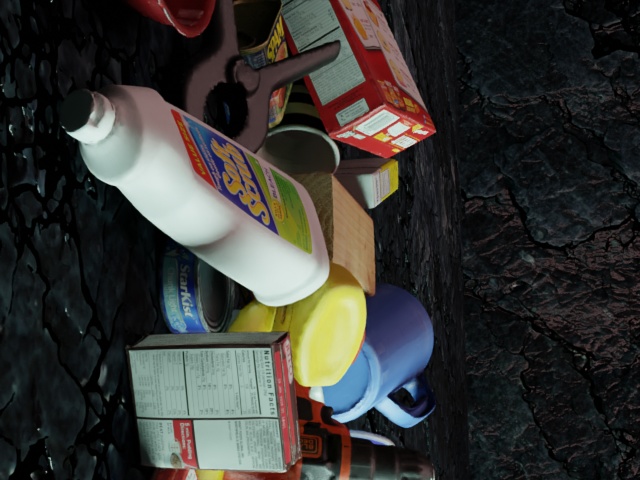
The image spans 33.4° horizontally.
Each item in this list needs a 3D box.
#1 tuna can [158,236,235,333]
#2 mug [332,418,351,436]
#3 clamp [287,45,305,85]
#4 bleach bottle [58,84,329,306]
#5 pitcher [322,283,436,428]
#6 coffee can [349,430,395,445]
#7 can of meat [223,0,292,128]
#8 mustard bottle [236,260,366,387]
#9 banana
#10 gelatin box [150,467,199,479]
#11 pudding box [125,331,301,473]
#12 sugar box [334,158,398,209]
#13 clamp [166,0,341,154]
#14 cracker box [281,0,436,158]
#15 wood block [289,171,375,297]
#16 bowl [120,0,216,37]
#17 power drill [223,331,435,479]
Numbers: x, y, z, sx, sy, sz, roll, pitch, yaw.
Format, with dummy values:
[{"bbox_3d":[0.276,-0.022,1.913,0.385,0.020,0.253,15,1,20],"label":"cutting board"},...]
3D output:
[{"bbox_3d":[-0.095,0.033,0.825,0.086,0.034,0.086,-3,90,-77],"label":"tuna can"},{"bbox_3d":[-0.010,0.216,0.964,0.093,0.081,0.117,159,-49,-72],"label":"mug"},{"bbox_3d":[-0.029,-0.218,1.157,0.120,0.039,0.171,-68,146,-71],"label":"clamp"},{"bbox_3d":[-0.085,-0.034,0.738,0.250,0.068,0.102,32,38,-56],"label":"bleach bottle"},{"bbox_3d":[0.049,0.134,1.192,0.242,0.149,0.145,-16,112,-73],"label":"pitcher"},{"bbox_3d":[0.027,0.284,1.133,0.102,0.103,0.140,64,27,-59],"label":"coffee can"},{"bbox_3d":[-0.061,-0.160,0.970,0.102,0.057,0.084,-77,161,-51],"label":"can of meat"},{"bbox_3d":[-0.029,0.036,0.909,0.192,0.058,0.096,46,-51,53],"label":"mustard bottle"},{"bbox_3d":[-0.076,0.131,0.817,0.069,0.037,0.198,58,48,-80],"label":"banana"},{"bbox_3d":[-0.104,0.211,0.754,0.073,0.030,0.089,-70,152,-57],"label":"gelatin box"},{"bbox_3d":[-0.072,0.110,0.730,0.039,0.114,0.090,-26,113,-72],"label":"pudding box"},{"bbox_3d":[0.035,-0.067,1.274,0.176,0.093,0.048,-42,129,-72],"label":"sugar box"},{"bbox_3d":[-0.075,-0.140,0.858,0.164,0.036,0.209,45,58,-29],"label":"clamp"},{"bbox_3d":[0.023,-0.196,1.065,0.164,0.072,0.214,7,57,-67],"label":"cracker box"},{"bbox_3d":[-0.007,0.001,1.085,0.206,0.091,0.090,38,50,-72],"label":"wood block"},{"bbox_3d":[-0.120,-0.217,0.729,0.162,0.055,0.162,-3,90,-77],"label":"bowl"},{"bbox_3d":[0.005,0.144,0.943,0.187,0.184,0.057,-89,-171,-52],"label":"power drill"}]
